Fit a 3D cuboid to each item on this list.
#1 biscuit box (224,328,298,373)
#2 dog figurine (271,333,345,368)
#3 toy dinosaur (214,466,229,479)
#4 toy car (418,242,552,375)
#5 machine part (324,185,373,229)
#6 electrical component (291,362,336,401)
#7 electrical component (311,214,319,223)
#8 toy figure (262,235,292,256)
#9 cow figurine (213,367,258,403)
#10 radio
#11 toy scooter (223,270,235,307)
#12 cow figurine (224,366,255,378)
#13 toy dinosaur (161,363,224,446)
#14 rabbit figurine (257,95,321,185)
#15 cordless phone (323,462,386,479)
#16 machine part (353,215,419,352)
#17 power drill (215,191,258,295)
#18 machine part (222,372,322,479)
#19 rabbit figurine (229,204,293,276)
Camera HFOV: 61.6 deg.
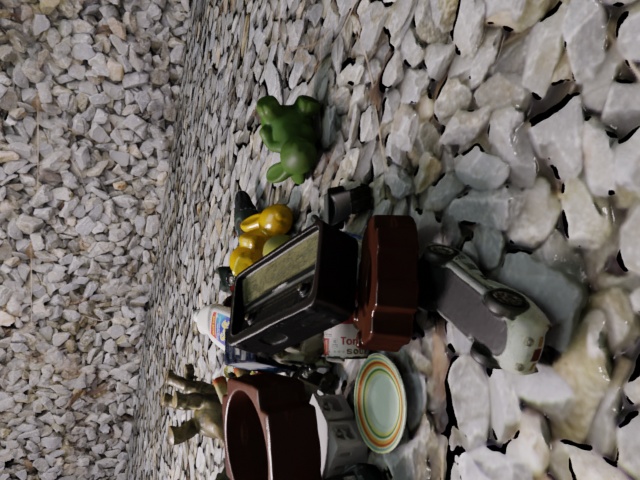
[{"bbox_3d":[-0.100,0.200,0.962,0.202,0.059,0.063,45,-141,-65],"label":"biscuit box"},{"bbox_3d":[-0.017,0.112,0.915,0.172,0.121,0.190,-28,48,52],"label":"dog figurine"},{"bbox_3d":[-0.089,0.502,0.858,0.405,0.192,0.131,-150,66,-64],"label":"toy dinosaur"},{"bbox_3d":[0.161,0.066,0.575,0.202,0.056,0.073,-132,46,-60],"label":"toy car"},{"bbox_3d":[0.039,-0.056,0.883,0.139,0.039,0.084,169,110,-66],"label":"machine part"},{"bbox_3d":[-0.010,0.248,0.893,0.102,0.078,0.045,-46,20,45],"label":"electrical component"},{"bbox_3d":[-0.002,-0.003,0.975,0.094,0.021,0.063,-120,43,-52],"label":"electrical component"},{"bbox_3d":[-0.079,0.078,1.044,0.082,0.089,0.180,45,123,51],"label":"toy figure"},{"bbox_3d":[-0.118,0.315,1.013,0.127,0.085,0.194,66,-175,28],"label":"cow figurine"},{"bbox_3d":[-0.045,0.079,0.784,0.229,0.073,0.131,-33,42,42],"label":"radio"},{"bbox_3d":[-0.168,0.163,1.233,0.135,0.075,0.183,37,135,32],"label":"toy scooter"},{"bbox_3d":[-0.170,0.289,1.226,0.167,0.068,0.098,-62,38,39],"label":"cow figurine"},{"bbox_3d":[-0.228,0.376,1.170,0.472,0.198,0.105,-148,67,-63],"label":"toy dinosaur"},{"bbox_3d":[-0.060,-0.177,1.020,0.170,0.121,0.159,-110,29,-48],"label":"rabbit figurine"},{"bbox_3d":[0.051,0.415,0.734,0.147,0.089,0.184,-123,33,-52],"label":"cordless phone"},{"bbox_3d":[0.081,0.054,0.679,0.179,0.056,0.179,-173,89,-87],"label":"machine part"},{"bbox_3d":[-0.194,0.018,1.329,0.207,0.086,0.232,-60,36,28],"label":"power drill"},{"bbox_3d":[-0.077,0.310,0.824,0.201,0.087,0.201,-14,78,60],"label":"machine part"},{"bbox_3d":[-0.110,0.000,1.136,0.173,0.122,0.162,-63,20,11],"label":"rabbit figurine"}]
